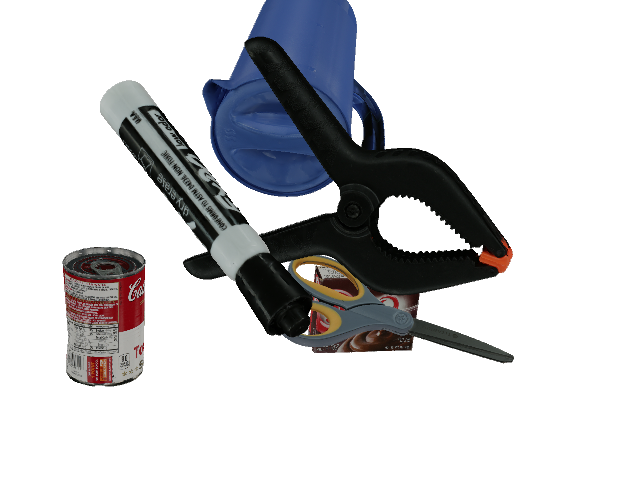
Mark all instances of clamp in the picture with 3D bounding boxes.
[{"bbox_3d":[0.022,-0.032,0.675,0.210,0.165,0.036,14,16,12],"label":"clamp"}]

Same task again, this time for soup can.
[{"bbox_3d":[-0.183,0.065,0.904,0.068,0.102,0.068,3,19,-1],"label":"soup can"}]

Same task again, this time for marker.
[{"bbox_3d":[-0.041,-0.012,0.374,0.020,0.020,0.121,0,42,-51],"label":"marker"}]

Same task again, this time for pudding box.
[{"bbox_3d":[0.047,0.072,1.141,0.113,0.090,0.039,-1,27,-14],"label":"pudding box"}]

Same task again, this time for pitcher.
[{"bbox_3d":[-0.016,-0.159,1.079,0.145,0.149,0.242,-9,37,15],"label":"pitcher"}]

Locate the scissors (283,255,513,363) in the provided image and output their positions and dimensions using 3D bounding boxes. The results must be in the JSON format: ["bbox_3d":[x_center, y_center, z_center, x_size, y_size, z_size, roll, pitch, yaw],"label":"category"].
[{"bbox_3d":[0.050,0.077,0.878,0.202,0.096,0.016,31,-34,17],"label":"scissors"}]
